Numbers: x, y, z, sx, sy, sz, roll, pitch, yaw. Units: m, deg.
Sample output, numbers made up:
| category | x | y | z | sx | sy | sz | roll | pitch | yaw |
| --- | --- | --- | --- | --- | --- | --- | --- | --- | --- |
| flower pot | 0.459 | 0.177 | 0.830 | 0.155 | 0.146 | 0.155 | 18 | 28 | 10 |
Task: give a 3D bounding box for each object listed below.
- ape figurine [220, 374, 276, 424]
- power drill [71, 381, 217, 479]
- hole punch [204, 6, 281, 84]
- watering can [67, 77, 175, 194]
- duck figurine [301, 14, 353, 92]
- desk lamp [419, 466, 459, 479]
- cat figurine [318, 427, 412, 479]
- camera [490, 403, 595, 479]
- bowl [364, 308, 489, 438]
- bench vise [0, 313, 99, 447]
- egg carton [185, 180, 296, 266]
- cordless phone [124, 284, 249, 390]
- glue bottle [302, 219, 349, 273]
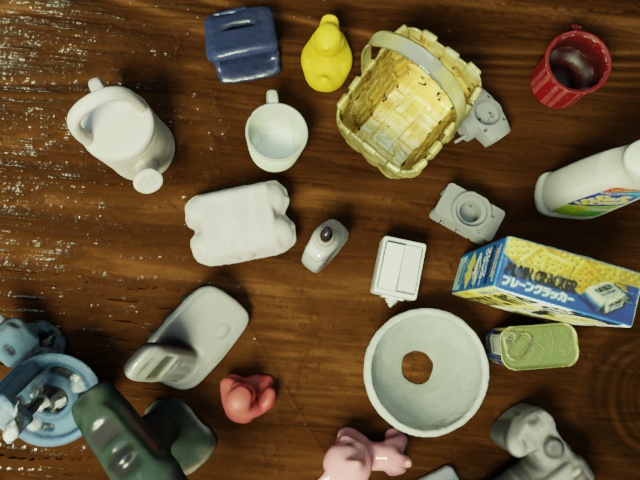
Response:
| category | x | y | z | sx | sy | sz | roll | pitch | yaw |
| --- | --- | --- | --- | --- | --- | --- | --- | --- | --- |
| ape figurine | -0.102 | 0.212 | 0.771 | 0.078 | 0.092 | 0.076 | 36 | 84 | 4 |
| power drill | -0.195 | 0.267 | 0.705 | 0.075 | 0.208 | 0.229 | -45 | 85 | -5 |
| hole punch | -0.116 | -0.294 | 0.835 | 0.108 | 0.091 | 0.101 | -11 | 83 | -1 |
| watering can | -0.261 | -0.144 | 0.764 | 0.173 | 0.194 | 0.101 | 37 | 84 | 4 |
| duck figurine | 0.010 | -0.276 | 0.836 | 0.077 | 0.086 | 0.104 | 7 | 83 | 1 |
| desk lamp | 0.110 | 0.381 | 0.689 | 0.203 | 0.213 | 0.118 | -27 | 83 | -3 |
| cat figurine | 0.058 | 0.290 | 0.749 | 0.128 | 0.118 | 0.067 | -1 | 83 | 0 |
| camera | 0.274 | 0.313 | 0.755 | 0.137 | 0.101 | 0.143 | -33 | 84 | -4 |
| bowl | 0.140 | 0.177 | 0.785 | 0.167 | 0.075 | 0.167 | 0 | 83 | 0 |
| bench vise | -0.371 | 0.182 | 0.709 | 0.207 | 0.220 | 0.121 | 30 | 84 | 4 |
| egg carton | -0.112 | -0.022 | 0.812 | 0.150 | 0.069 | 0.107 | -13 | 83 | -2 |
| cordless phone | -0.172 | 0.125 | 0.735 | 0.094 | 0.185 | 0.148 | 37 | 84 | 5 |
| glue bottle | 0.007 | 0.003 | 0.757 | 0.037 | 0.173 | 0.078 | 37 | 84 | 5 |
